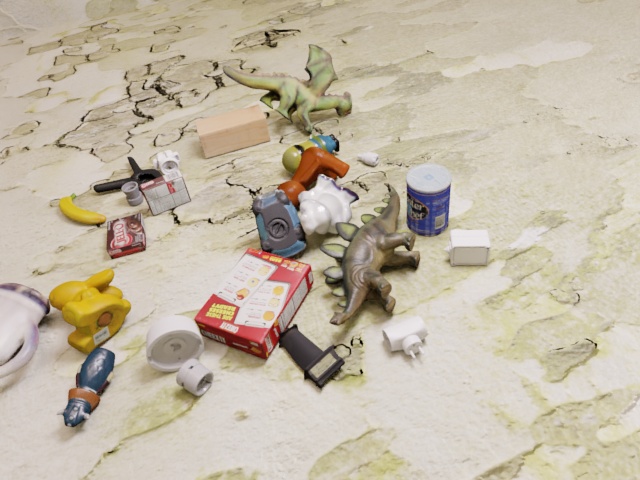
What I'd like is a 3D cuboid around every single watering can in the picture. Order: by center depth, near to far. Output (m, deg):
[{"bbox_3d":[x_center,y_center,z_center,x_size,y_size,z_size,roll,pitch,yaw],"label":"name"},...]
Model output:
[{"bbox_3d":[-0.732,0.186,1.097,0.348,0.101,0.230,9,45,17],"label":"watering can"}]

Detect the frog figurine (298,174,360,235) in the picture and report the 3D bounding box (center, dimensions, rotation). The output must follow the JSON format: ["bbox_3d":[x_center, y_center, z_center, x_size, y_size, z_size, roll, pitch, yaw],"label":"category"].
[{"bbox_3d":[0.004,-0.062,1.233,0.121,0.136,0.163,-23,30,51],"label":"frog figurine"}]

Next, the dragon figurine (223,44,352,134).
[{"bbox_3d":[-0.064,-0.484,1.571,0.241,0.406,0.124,-53,29,9],"label":"dragon figurine"}]
